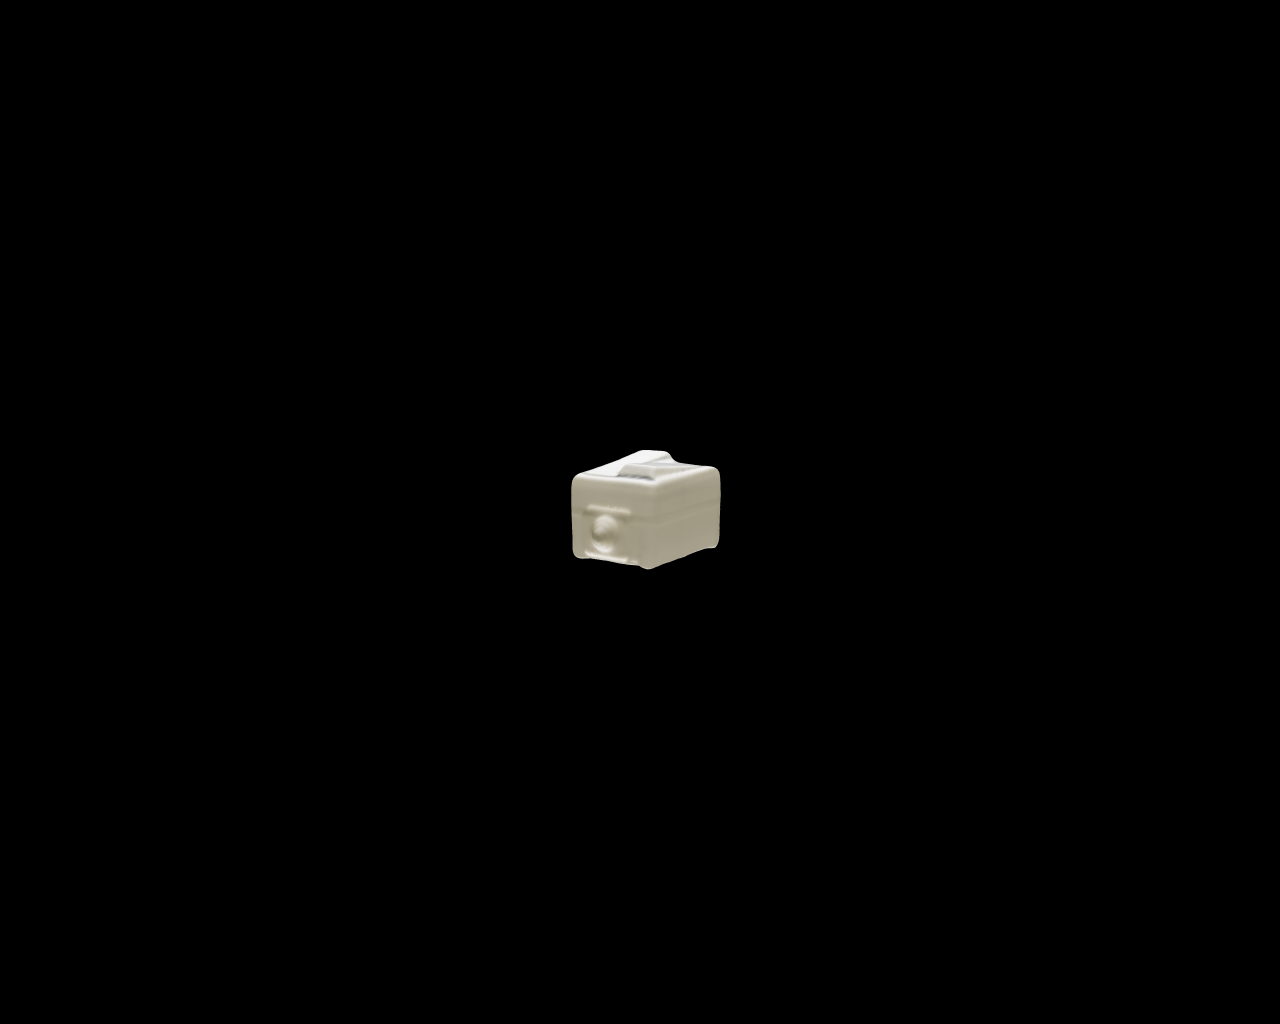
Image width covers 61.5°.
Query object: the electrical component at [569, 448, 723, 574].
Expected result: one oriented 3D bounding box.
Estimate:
[{"bbox_3d":[0.001,-0.003,0.650,0.062,0.061,0.096,8,14,35],"label":"electrical component"}]
